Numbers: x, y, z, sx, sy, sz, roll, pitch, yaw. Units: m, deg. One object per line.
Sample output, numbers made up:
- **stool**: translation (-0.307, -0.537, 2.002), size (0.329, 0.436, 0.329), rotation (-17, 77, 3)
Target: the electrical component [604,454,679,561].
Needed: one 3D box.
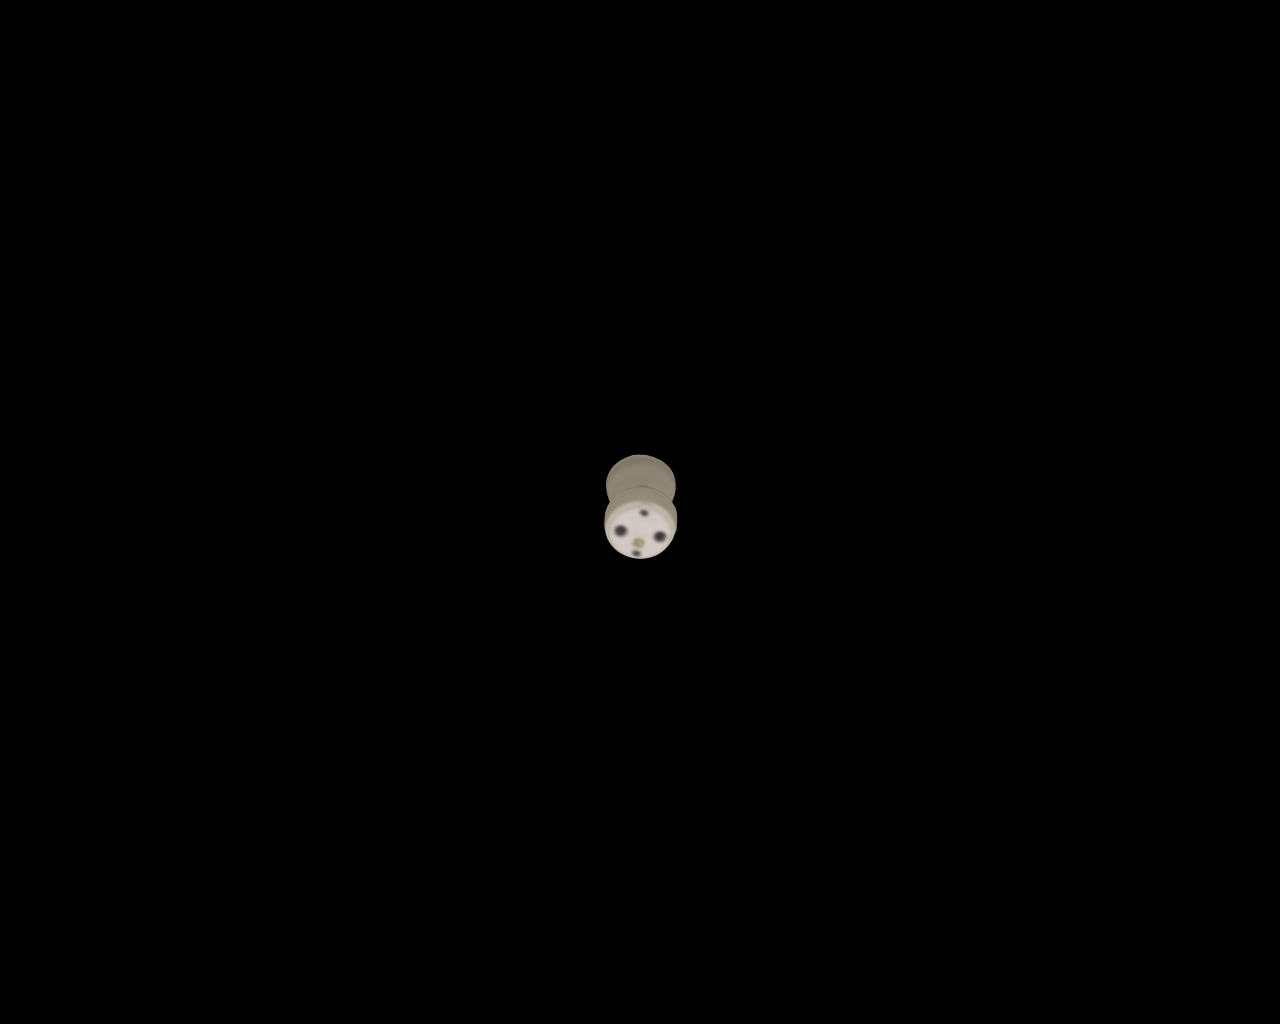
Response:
- **electrical component**: translation (0.001, -0.003, 0.650), size (0.045, 0.044, 0.055), rotation (0, 34, 0)
